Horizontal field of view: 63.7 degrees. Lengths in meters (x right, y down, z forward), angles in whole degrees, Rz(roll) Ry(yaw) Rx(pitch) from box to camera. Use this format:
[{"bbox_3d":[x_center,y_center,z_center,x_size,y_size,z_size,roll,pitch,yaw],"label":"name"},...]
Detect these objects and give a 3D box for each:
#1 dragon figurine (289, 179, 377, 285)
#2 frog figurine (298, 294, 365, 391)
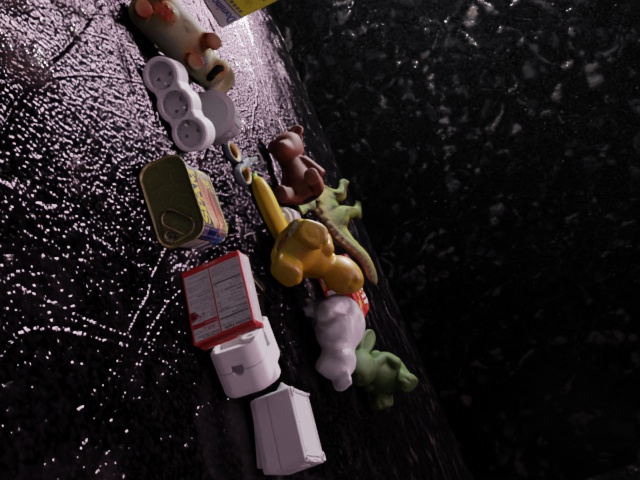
[{"bbox_3d":[0.004,-0.068,1.343,0.242,0.120,0.419,13,41,-42],"label":"dragon figurine"},{"bbox_3d":[0.038,0.182,0.936,0.163,0.123,0.134,-120,-163,-46],"label":"frog figurine"}]
